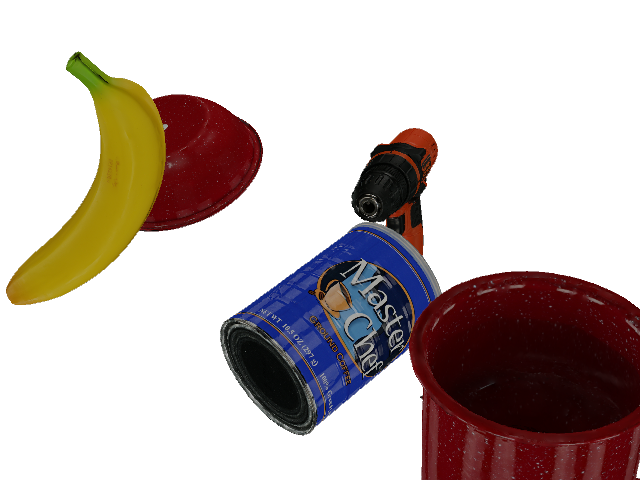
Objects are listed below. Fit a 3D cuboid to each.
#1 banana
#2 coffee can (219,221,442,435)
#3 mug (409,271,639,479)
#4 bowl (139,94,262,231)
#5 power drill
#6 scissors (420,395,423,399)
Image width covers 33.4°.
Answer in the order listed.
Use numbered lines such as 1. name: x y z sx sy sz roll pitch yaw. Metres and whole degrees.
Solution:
1. banana: -0.135 -0.026 0.635 0.069 0.198 0.037 19 38 -10
2. coffee can: 0.009 0.064 0.809 0.140 0.103 0.103 -36 19 -29
3. mug: 0.092 0.072 0.403 0.117 0.081 0.093 5 36 11
4. bowl: -0.137 -0.083 0.971 0.162 0.162 0.055 0 -43 19
5. power drill: 0.072 0.001 1.011 0.057 0.188 0.184 8 24 19
6. scissors: 0.182 0.121 0.938 0.201 0.016 0.096 7 27 -5
